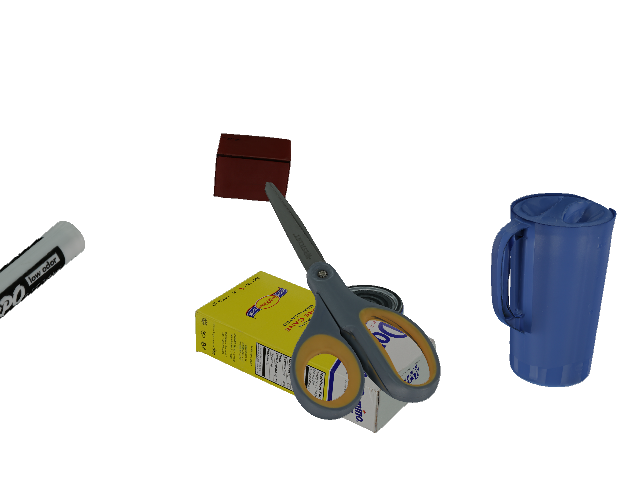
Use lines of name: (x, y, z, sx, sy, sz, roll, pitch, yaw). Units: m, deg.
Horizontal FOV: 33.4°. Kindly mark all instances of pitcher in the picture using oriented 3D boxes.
pitcher: (0.302, 0.068, 1.406, 0.149, 0.243, 0.145, 5, 21, 13)

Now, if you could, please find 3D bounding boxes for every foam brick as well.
foam brick: (-0.071, -0.077, 1.130, 0.078, 0.051, 0.053, 5, 31, -2)

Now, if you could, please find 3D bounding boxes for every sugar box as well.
sugar box: (-0.005, 0.084, 0.856, 0.176, 0.048, 0.093, 17, 31, 29)

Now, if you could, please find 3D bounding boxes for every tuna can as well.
tuna can: (0.043, 0.079, 1.092, 0.086, 0.034, 0.086, -3, 27, 1)

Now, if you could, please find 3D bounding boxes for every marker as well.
marker: (-0.157, 0.031, 0.499, 0.020, 0.020, 0.121, 0, 33, 39)

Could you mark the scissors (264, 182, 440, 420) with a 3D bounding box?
scissors: (-0.009, 0.038, 0.666, 0.096, 0.016, 0.202, -31, 53, -24)
